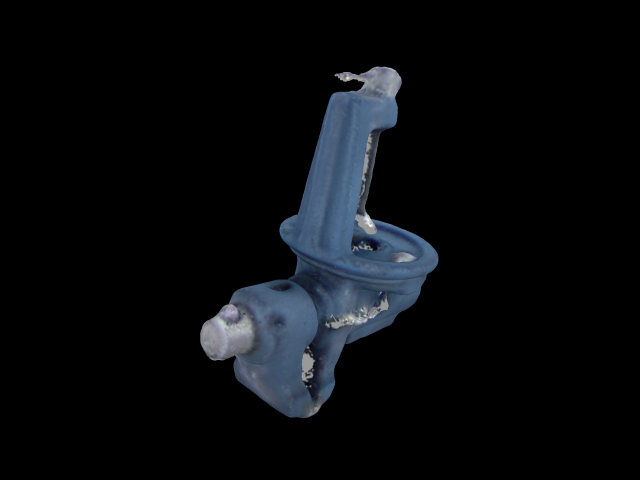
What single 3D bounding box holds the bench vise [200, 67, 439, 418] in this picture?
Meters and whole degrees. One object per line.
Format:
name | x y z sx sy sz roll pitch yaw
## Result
bench vise | 0.015 0.004 0.396 0.121 0.220 0.208 12 33 20
